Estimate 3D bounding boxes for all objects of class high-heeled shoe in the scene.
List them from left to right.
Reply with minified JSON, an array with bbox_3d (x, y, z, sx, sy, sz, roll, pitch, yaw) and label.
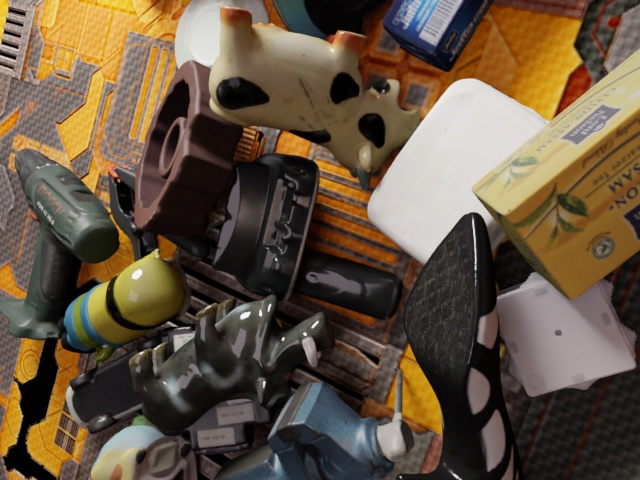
[{"bbox_3d":[0.139,0.111,0.441,0.086,0.145,0.248,17,92,60],"label":"high-heeled shoe"}]

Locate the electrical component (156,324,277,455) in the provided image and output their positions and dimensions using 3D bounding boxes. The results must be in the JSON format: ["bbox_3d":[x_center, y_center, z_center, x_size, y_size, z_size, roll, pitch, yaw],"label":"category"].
[{"bbox_3d":[-0.106,0.151,0.560,0.115,0.058,0.134,-5,84,2],"label":"electrical component"}]

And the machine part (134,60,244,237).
[{"bbox_3d":[-0.137,-0.090,0.552,0.179,0.056,0.179,-29,53,49],"label":"machine part"}]

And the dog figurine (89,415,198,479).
[{"bbox_3d":[-0.258,0.299,0.630,0.219,0.108,0.191,-5,89,28],"label":"dog figurine"}]

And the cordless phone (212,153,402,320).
[{"bbox_3d":[-0.001,-0.002,0.531,0.184,0.088,0.146,16,97,13],"label":"cordless phone"}]

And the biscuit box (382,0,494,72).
[{"bbox_3d":[0.135,-0.252,0.462,0.059,0.063,0.202,37,106,20],"label":"biscuit box"}]

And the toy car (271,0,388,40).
[{"bbox_3d":[0.018,-0.265,0.498,0.161,0.109,0.103,-40,57,11],"label":"toy car"}]

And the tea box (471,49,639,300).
[{"bbox_3d":[0.211,-0.051,0.389,0.169,0.068,0.098,-42,110,9],"label":"tea box"}]

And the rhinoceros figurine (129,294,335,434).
[{"bbox_3d":[-0.080,0.112,0.499,0.190,0.073,0.112,-26,83,-2],"label":"rhinoceros figurine"}]

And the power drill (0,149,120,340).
[{"bbox_3d":[-0.351,0.008,0.688,0.232,0.086,0.207,27,95,33],"label":"power drill"}]

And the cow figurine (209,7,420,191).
[{"bbox_3d":[-0.001,-0.121,0.481,0.195,0.086,0.127,9,108,-13],"label":"cow figurine"}]

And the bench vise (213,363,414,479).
[{"bbox_3d":[0.019,0.253,0.498,0.224,0.129,0.240,-32,98,12],"label":"bench vise"}]

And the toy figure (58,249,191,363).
[{"bbox_3d":[-0.219,0.080,0.589,0.180,0.089,0.082,-25,102,24],"label":"toy figure"}]

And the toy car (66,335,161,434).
[{"bbox_3d":[-0.222,0.167,0.638,0.202,0.056,0.073,-28,85,20],"label":"toy car"}]
